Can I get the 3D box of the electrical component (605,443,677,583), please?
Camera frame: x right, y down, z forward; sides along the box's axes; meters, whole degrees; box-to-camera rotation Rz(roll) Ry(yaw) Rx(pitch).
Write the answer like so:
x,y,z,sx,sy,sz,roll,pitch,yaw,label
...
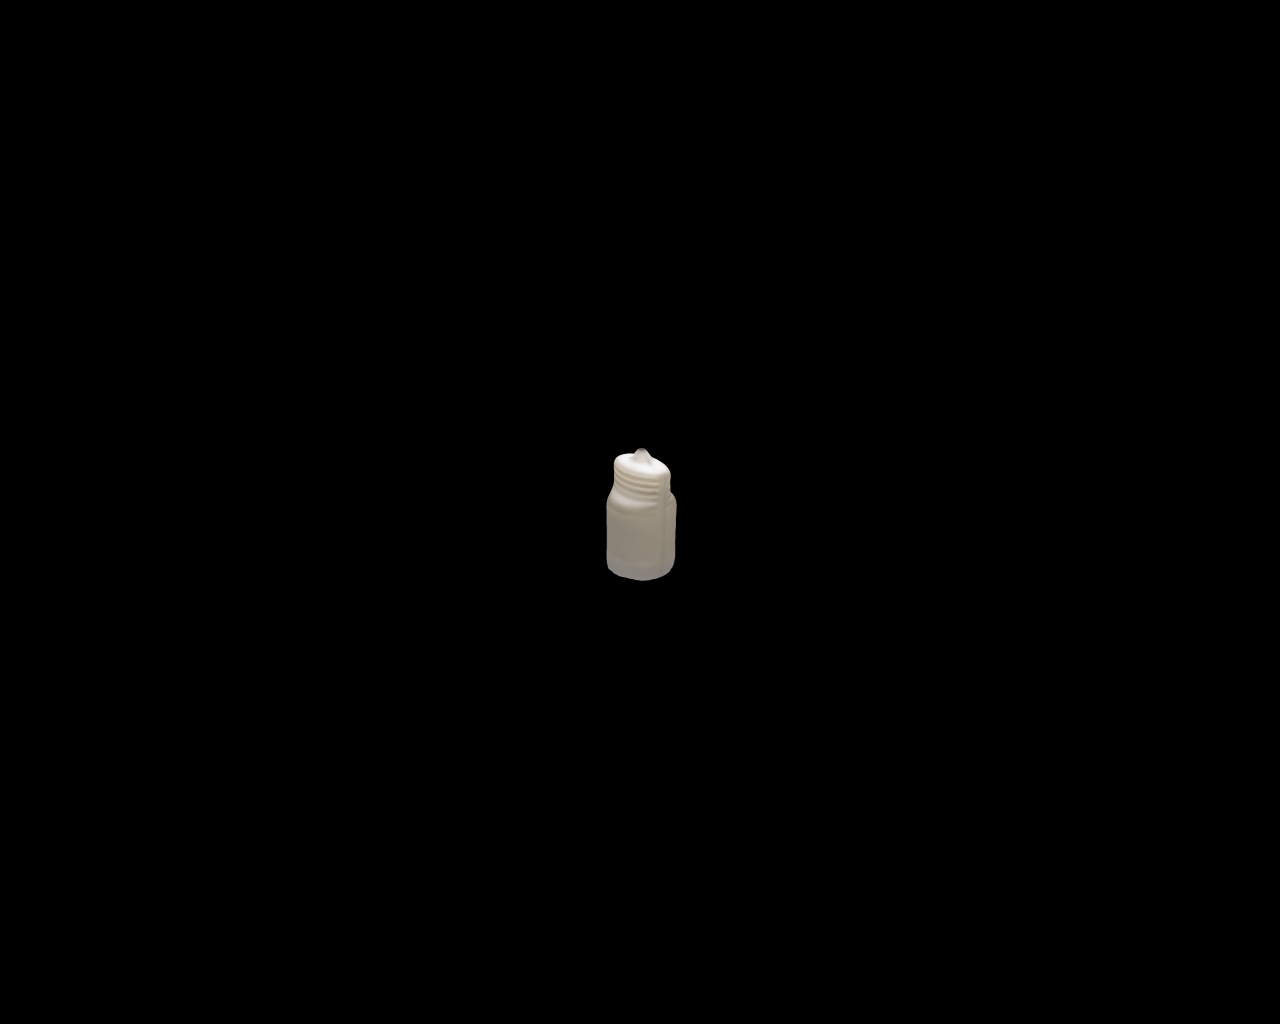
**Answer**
x,y,z,sx,sy,sz,roll,pitch,yaw,label
0.001,-0.003,0.650,0.043,0.080,0.043,0,25,0,electrical component
